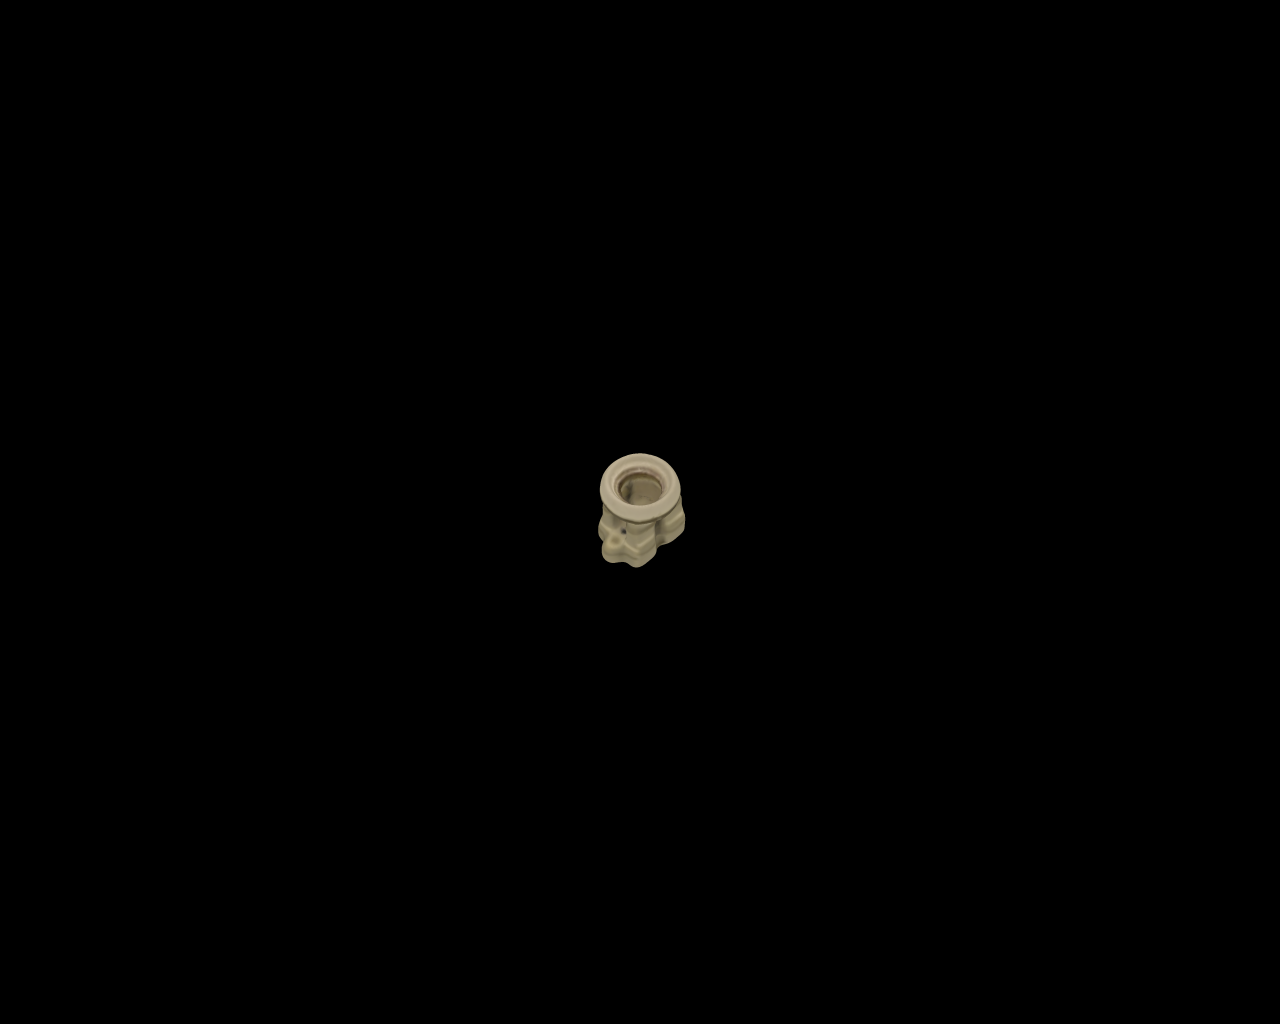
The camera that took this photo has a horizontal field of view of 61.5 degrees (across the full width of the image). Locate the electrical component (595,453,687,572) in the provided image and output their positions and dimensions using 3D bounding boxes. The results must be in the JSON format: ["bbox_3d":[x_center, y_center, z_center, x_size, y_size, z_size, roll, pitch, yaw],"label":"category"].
[{"bbox_3d":[0.001,-0.003,0.650,0.048,0.055,0.066,39,63,25],"label":"electrical component"}]
